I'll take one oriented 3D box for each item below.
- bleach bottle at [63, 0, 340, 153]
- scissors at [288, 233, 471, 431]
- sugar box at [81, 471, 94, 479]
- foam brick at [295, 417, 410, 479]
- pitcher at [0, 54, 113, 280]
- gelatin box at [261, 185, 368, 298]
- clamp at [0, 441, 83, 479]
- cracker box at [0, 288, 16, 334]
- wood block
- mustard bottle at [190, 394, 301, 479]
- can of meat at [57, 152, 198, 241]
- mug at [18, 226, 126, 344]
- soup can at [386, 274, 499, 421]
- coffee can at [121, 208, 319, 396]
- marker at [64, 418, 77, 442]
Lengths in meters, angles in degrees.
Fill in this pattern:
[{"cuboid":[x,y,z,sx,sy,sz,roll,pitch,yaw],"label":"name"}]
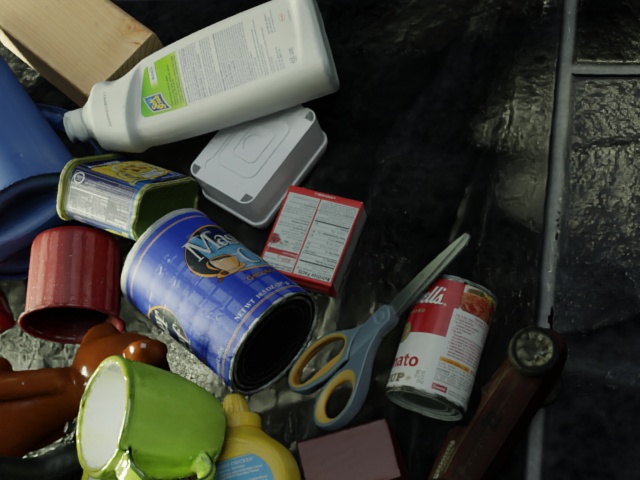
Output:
[{"cuboid":[-0.114,-0.146,0.973,0.251,0.068,0.102,-17,66,8],"label":"bleach bottle"},{"cuboid":[0.051,0.082,0.859,0.202,0.016,0.096,-36,43,27],"label":"scissors"},{"cuboid":[-0.159,0.274,0.834,0.093,0.048,0.176,10,83,25],"label":"sugar box"},{"cuboid":[0.027,0.180,0.849,0.078,0.053,0.051,-16,61,6],"label":"foam brick"},{"cuboid":[-0.308,-0.091,1.037,0.145,0.149,0.243,-42,58,9],"label":"pitcher"},{"cuboid":[-0.006,0.001,0.959,0.073,0.030,0.089,14,69,19],"label":"gelatin box"},{"cuboid":[-0.237,0.204,0.871,0.120,0.171,0.039,-45,58,33],"label":"clamp"},{"cuboid":[-0.422,0.062,1.013,0.213,0.072,0.164,-32,62,-3],"label":"cracker box"},{"cuboid":[-0.249,-0.204,1.089,0.206,0.090,0.090,38,78,26],"label":"wood block"},{"cuboid":[-0.059,0.215,0.850,0.096,0.058,0.191,-23,59,24],"label":"mustard bottle"},{"cuboid":[-0.169,-0.039,0.954,0.084,0.101,0.057,18,106,23],"label":"can of meat"},{"cuboid":[-0.228,0.044,0.966,0.117,0.093,0.081,-26,55,39],"label":"mug"},{"cuboid":[0.099,0.088,0.867,0.069,0.068,0.102,12,68,20],"label":"soup can"},{"cuboid":[-0.086,0.051,0.911,0.140,0.102,0.102,35,77,28],"label":"coffee can"},{"cuboid":[-0.151,0.169,0.878,0.121,0.020,0.020,20,64,-22],"label":"marker"}]
